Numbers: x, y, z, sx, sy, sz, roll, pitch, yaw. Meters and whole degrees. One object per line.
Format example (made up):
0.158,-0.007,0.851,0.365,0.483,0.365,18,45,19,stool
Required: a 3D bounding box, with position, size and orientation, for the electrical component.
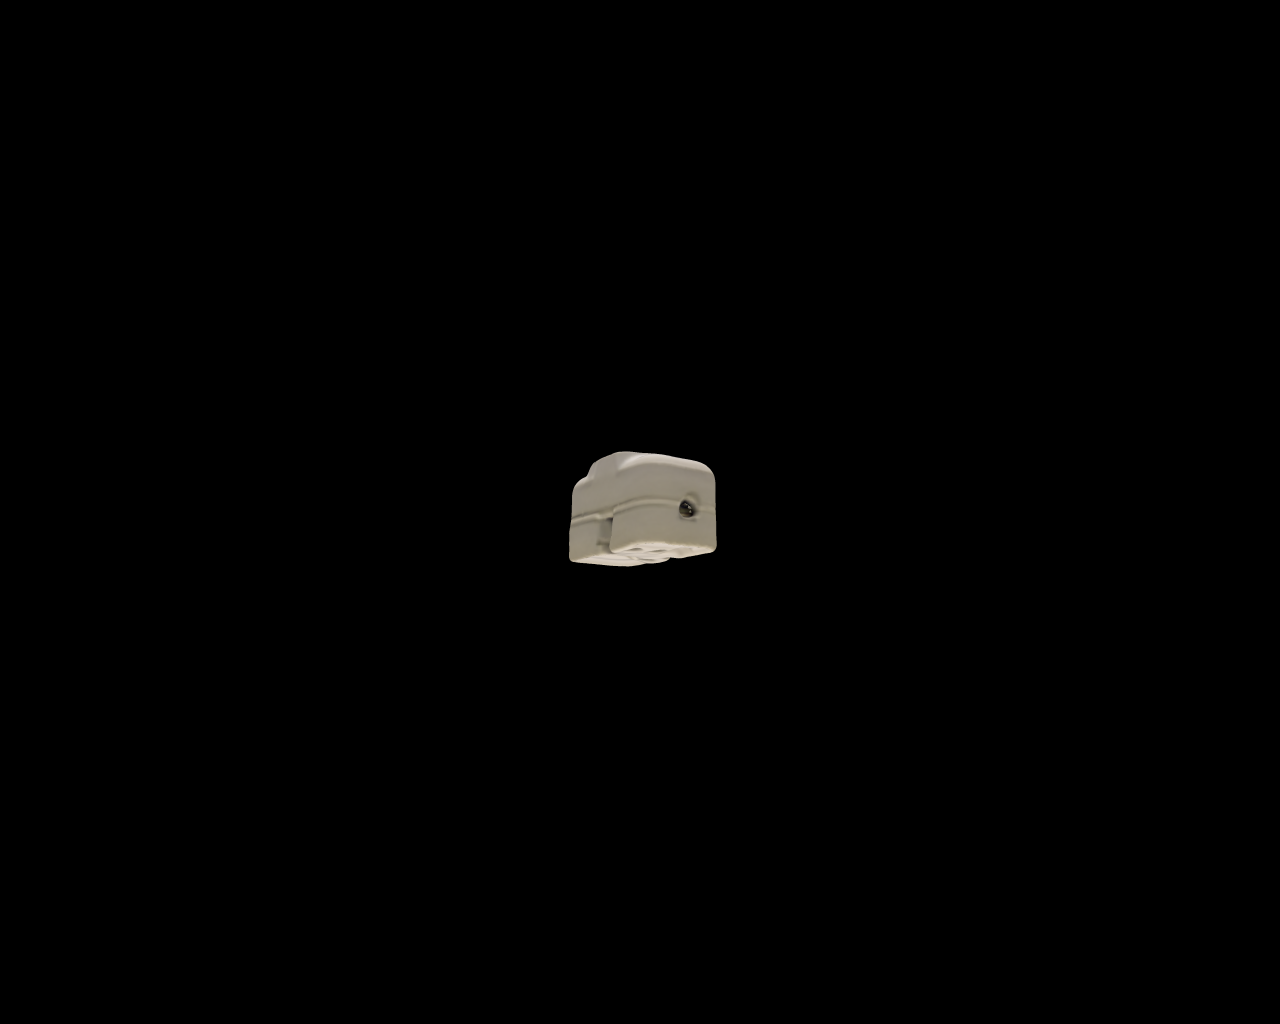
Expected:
0.001,-0.003,0.650,0.054,0.059,0.095,8,-14,-35,electrical component
